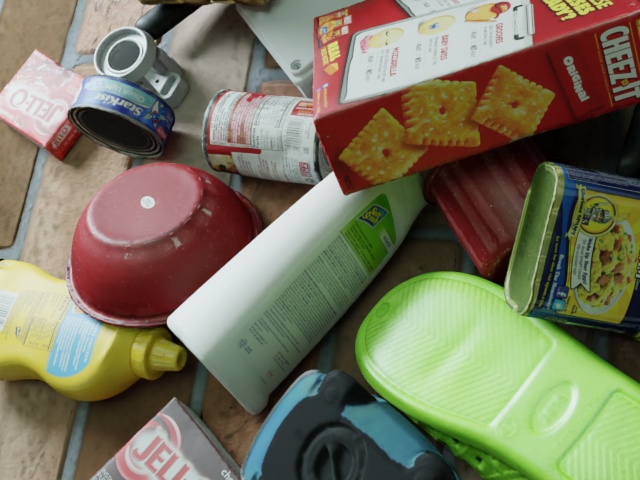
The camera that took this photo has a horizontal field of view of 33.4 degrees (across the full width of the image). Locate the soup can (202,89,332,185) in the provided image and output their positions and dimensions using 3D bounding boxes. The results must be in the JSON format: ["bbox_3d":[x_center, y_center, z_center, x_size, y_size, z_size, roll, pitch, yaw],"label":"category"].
[{"bbox_3d":[-0.033,-0.082,0.846,0.102,0.068,0.068,9,71,24],"label":"soup can"}]

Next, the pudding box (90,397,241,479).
[{"bbox_3d":[-0.101,0.184,0.770,0.090,0.039,0.114,-45,59,-2],"label":"pudding box"}]

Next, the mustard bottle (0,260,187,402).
[{"bbox_3d":[-0.190,0.076,0.842,0.192,0.058,0.096,9,65,25],"label":"mustard bottle"}]

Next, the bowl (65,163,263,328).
[{"bbox_3d":[-0.128,-0.010,0.826,0.162,0.055,0.162,-8,44,7],"label":"bowl"}]

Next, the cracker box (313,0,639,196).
[{"bbox_3d":[0.104,-0.126,0.731,0.214,0.072,0.164,-16,33,11],"label":"cracker box"}]

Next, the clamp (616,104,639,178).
[{"bbox_3d":[0.254,-0.143,0.778,0.210,0.036,0.165,-29,59,4],"label":"clamp"}]

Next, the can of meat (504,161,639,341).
[{"bbox_3d":[0.170,0.006,0.670,0.084,0.057,0.102,10,101,-9],"label":"can of meat"}]

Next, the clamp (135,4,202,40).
[{"bbox_3d":[-0.094,-0.236,0.954,0.172,0.039,0.120,-8,62,20],"label":"clamp"}]

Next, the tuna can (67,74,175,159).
[{"bbox_3d":[-0.166,-0.103,0.897,0.086,0.086,0.033,10,69,25],"label":"tuna can"}]

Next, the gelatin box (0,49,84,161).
[{"bbox_3d":[-0.248,-0.124,0.970,0.089,0.030,0.073,32,81,30],"label":"gelatin box"}]

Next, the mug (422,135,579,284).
[{"bbox_3d":[0.141,-0.026,0.750,0.117,0.093,0.081,-16,62,-26],"label":"mug"}]

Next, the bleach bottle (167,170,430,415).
[{"bbox_3d":[0.010,0.008,0.783,0.250,0.102,0.068,-43,50,-9],"label":"bleach bottle"}]
